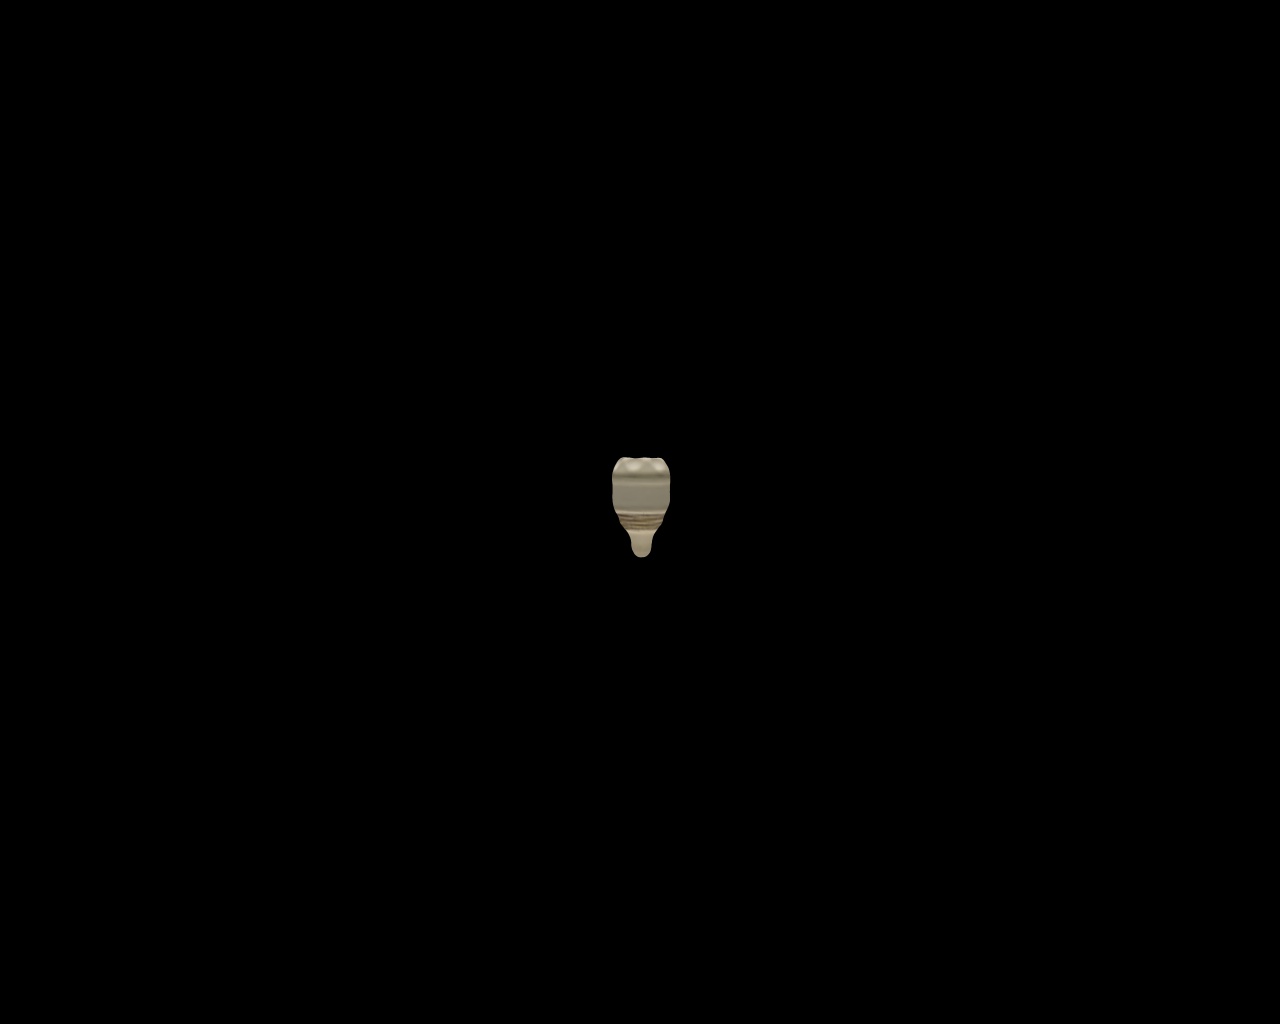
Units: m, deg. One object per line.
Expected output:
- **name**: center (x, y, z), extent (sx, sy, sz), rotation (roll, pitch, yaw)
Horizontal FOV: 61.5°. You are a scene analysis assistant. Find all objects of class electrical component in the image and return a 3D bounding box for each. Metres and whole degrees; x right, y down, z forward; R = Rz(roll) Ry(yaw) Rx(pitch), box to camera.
- **electrical component**: center (0.001, -0.003, 0.650), extent (0.035, 0.061, 0.035), rotation (0, 3, 0)
